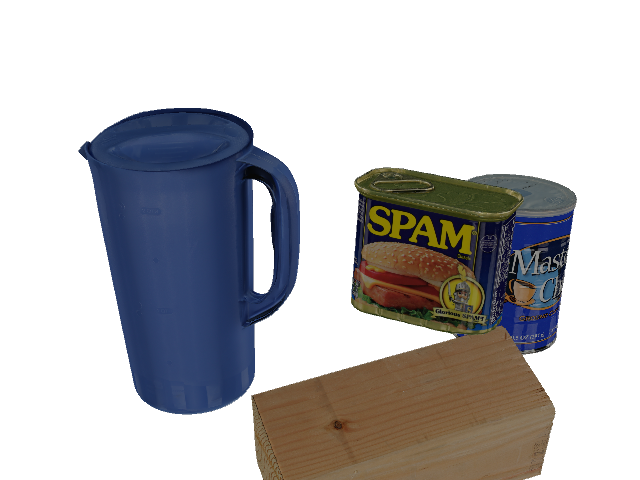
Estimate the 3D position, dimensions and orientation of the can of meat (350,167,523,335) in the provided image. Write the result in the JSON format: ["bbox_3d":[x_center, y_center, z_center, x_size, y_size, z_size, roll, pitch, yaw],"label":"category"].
[{"bbox_3d":[0.070,0.007,0.673,0.102,0.084,0.057,13,22,23],"label":"can of meat"}]

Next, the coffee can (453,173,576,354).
[{"bbox_3d":[0.175,0.020,0.987,0.103,0.140,0.103,3,21,-1],"label":"coffee can"}]

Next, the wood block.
[{"bbox_3d":[0.060,0.148,0.810,0.206,0.090,0.091,-14,45,-13],"label":"wood block"}]

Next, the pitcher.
[{"bbox_3d":[-0.105,0.021,0.888,0.144,0.243,0.149,-14,30,-21],"label":"pitcher"}]
